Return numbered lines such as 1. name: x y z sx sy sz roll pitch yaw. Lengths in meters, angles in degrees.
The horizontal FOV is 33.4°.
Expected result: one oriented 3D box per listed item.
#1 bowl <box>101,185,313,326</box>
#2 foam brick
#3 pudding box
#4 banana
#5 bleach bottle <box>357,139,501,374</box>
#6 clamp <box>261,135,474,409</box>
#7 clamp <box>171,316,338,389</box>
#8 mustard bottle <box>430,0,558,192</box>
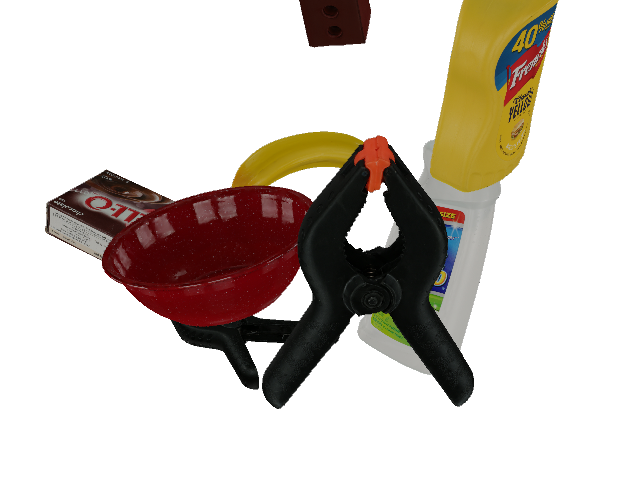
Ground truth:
1. bowl: -0.076 0.017 0.791 0.162 0.055 0.162 -11 25 5
2. foam brick: 0.012 -0.215 0.934 0.053 0.051 0.078 -2 -41 13
3. pudding box: -0.183 -0.016 0.990 0.114 0.039 0.089 22 31 18
4. banana: -0.014 -0.083 1.112 0.197 0.037 0.070 -9 46 -32
5. bleach bottle: 0.104 -0.002 0.979 0.103 0.251 0.067 28 36 28
6. clamp: 0.018 0.028 0.577 0.120 0.171 0.039 -11 29 -2
7. clamp: -0.105 0.113 1.262 0.210 0.036 0.164 15 23 26
8. mustard bottle: 0.126 -0.132 0.745 0.058 0.192 0.096 30 46 26
